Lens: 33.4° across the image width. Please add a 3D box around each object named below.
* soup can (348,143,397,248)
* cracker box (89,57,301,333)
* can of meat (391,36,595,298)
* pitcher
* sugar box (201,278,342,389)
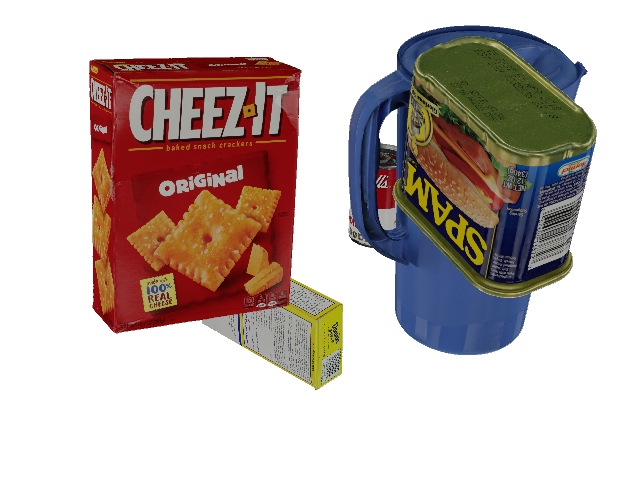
[{"bbox_3d":[0.067,-0.051,1.210,0.068,0.102,0.068,2,27,-1],"label":"soup can"},{"bbox_3d":[-0.104,-0.041,0.888,0.163,0.214,0.072,-6,20,-28],"label":"cracker box"},{"bbox_3d":[0.082,-0.038,0.515,0.057,0.084,0.102,-19,47,-22],"label":"can of meat"},{"bbox_3d":[0.108,-0.032,0.825,0.149,0.243,0.144,13,33,16],"label":"pitcher"},{"bbox_3d":[-0.054,0.078,1.128,0.176,0.093,0.048,28,40,37],"label":"sugar box"}]
